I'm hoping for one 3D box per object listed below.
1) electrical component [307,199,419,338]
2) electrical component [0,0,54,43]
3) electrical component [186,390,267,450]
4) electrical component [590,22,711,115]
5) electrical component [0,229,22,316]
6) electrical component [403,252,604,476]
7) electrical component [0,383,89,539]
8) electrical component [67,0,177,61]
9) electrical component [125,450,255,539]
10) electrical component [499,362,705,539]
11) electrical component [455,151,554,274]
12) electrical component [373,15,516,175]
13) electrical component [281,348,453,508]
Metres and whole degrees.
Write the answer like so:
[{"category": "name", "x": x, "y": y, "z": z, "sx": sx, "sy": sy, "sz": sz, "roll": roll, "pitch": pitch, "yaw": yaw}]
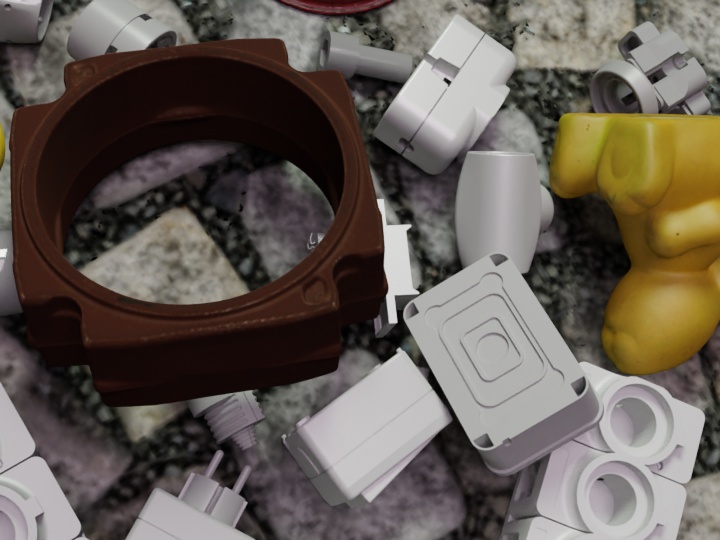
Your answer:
[{"category": "electrical component", "x": 0.000, "y": 0.000, "z": 0.685, "sx": 0.064, "sy": 0.042, "sz": 0.081, "roll": -2, "pitch": 74, "yaw": -13}, {"category": "electrical component", "x": -0.232, "y": -0.183, "z": 0.665, "sx": 0.077, "sy": 0.079, "sz": 0.043, "roll": 13, "pitch": 59, "yaw": -9}, {"category": "electrical component", "x": -0.084, "y": 0.070, "z": 0.644, "sx": 0.043, "sy": 0.043, "sz": 0.081, "roll": -25, "pitch": 81, "yaw": -18}, {"category": "electrical component", "x": 0.201, "y": -0.129, "z": 0.760, "sx": 0.057, "sy": 0.058, "sz": 0.078, "roll": -31, "pitch": 83, "yaw": -22}, {"category": "electrical component", "x": -0.223, "y": 0.003, "z": 0.627, "sx": 0.047, "sy": 0.055, "sz": 0.055, "roll": -5, "pitch": 76, "yaw": -18}, {"category": "electrical component", "x": 0.086, "y": 0.057, "z": 0.649, "sx": 0.078, "sy": 0.057, "sz": 0.113, "roll": -31, "pitch": 56, "yaw": 4}, {"category": "electrical component", "x": -0.202, "y": 0.146, "z": 0.585, "sx": 0.089, "sy": 0.061, "sz": 0.150, "roll": -30, "pitch": 83, "yaw": -19}, {"category": "electrical component", "x": -0.152, "y": -0.143, "z": 0.685, "sx": 0.047, "sy": 0.055, "sz": 0.055, "roll": 37, "pitch": 70, "yaw": 3}, {"category": "electrical component", "x": -0.090, "y": 0.142, "z": 0.620, "sx": 0.066, "sy": 0.047, "sz": 0.076, "roll": 29, "pitch": 70, "yaw": -3}, {"category": "electrical component", "x": 0.147, "y": 0.144, "z": 0.666, "sx": 0.089, "sy": 0.061, "sz": 0.150, "roll": 23, "pitch": 71, "yaw": -6}, {"category": "electrical component", "x": 0.102, "y": -0.040, "z": 0.714, "sx": 0.079, "sy": 0.043, "sz": 0.077, "roll": -8, "pitch": 103, "yaw": -47}, {"category": "electrical component", "x": 0.061, "y": -0.115, "z": 0.725, "sx": 0.059, "sy": 0.053, "sz": 0.095, "roll": 35, "pitch": 70, "yaw": -2}, {"category": "electrical component", "x": 0.011, "y": 0.095, "z": 0.649, "sx": 0.096, "sy": 0.061, "sz": 0.061, "roll": -35, "pitch": 84, "yaw": -20}]
